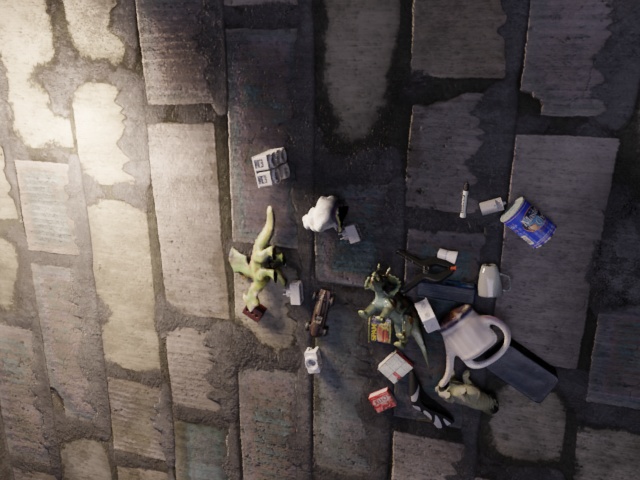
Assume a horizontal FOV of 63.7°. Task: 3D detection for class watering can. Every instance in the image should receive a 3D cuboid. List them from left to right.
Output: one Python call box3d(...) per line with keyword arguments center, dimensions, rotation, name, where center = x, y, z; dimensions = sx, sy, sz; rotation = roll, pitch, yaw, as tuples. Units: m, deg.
box3d(center=(0.499, 0.368, 1.823), dimensions=(0.343, 0.105, 0.225), rotation=(-43, 81, 25), name="watering can")

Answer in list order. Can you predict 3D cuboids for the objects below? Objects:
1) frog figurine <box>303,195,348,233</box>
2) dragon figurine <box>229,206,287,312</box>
box3d(center=(0.006, -0.093, 1.840), dimensions=(0.159, 0.121, 0.139), rotation=(2, 75, 24), name="frog figurine")
box3d(center=(-0.255, 0.074, 1.976), dimensions=(0.242, 0.123, 0.408), rotation=(-2, 97, 25), name="dragon figurine")
